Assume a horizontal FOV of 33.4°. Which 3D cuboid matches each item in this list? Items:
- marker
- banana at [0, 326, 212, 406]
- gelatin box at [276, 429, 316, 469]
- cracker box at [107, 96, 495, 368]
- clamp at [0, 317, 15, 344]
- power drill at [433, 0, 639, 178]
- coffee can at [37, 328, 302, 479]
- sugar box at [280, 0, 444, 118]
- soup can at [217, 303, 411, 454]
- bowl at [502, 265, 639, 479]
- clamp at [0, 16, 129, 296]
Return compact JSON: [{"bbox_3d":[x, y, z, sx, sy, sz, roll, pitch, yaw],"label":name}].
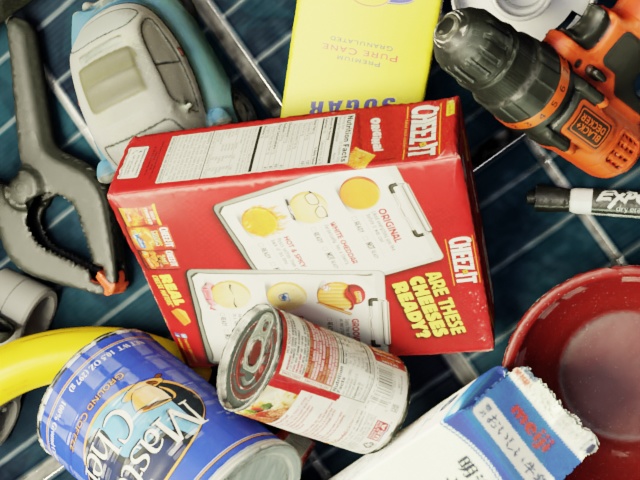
[{"bbox_3d":[0.196,-0.024,0.696,0.121,0.020,0.020,4,96,14],"label":"marker"},{"bbox_3d":[-0.179,0.095,0.757,0.197,0.037,0.069,-15,107,-10],"label":"banana"},{"bbox_3d":[-0.042,0.180,0.744,0.030,0.073,0.089,32,101,7],"label":"gelatin box"},{"bbox_3d":[-0.004,0.001,0.683,0.214,0.072,0.164,-6,132,13],"label":"cracker box"},{"bbox_3d":[-0.291,0.026,0.755,0.172,0.039,0.120,-13,85,17],"label":"clamp"},{"bbox_3d":[0.168,-0.141,0.623,0.188,0.184,0.057,-55,43,12],"label":"power drill"},{"bbox_3d":[-0.096,0.135,0.678,0.140,0.102,0.103,32,102,32],"label":"coffee can"},{"bbox_3d":[0.026,-0.114,0.696,0.093,0.048,0.176,10,106,6],"label":"sugar box"},{"bbox_3d":[-0.003,0.087,0.659,0.102,0.068,0.068,24,103,-27],"label":"soup can"},{"bbox_3d":[0.198,0.093,0.688,0.162,0.055,0.162,1,96,13],"label":"bowl"},{"bbox_3d":[-0.222,-0.035,0.787,0.165,0.036,0.210,-37,84,13],"label":"clamp"}]
